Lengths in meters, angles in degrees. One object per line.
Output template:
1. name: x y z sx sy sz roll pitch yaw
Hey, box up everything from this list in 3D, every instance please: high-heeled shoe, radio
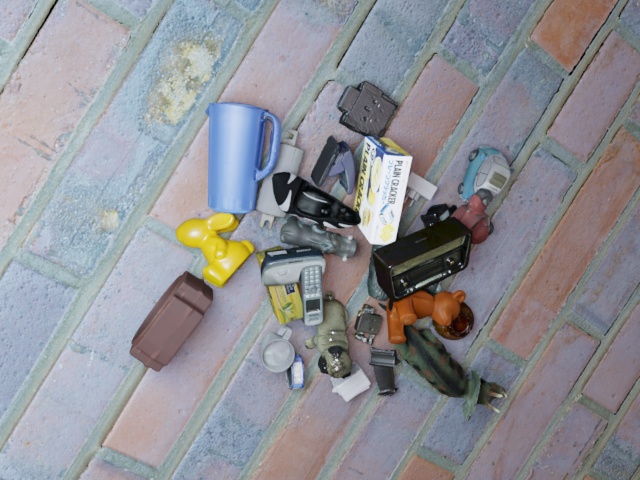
1. high-heeled shoe: -0.005 -0.084 1.223 0.145 0.248 0.086 15 82 26
2. radio: 0.241 0.047 1.262 0.230 0.073 0.130 -22 133 -14

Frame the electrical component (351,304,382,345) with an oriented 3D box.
1. electrical component: 0.121 0.219 1.396 0.078 0.045 0.102 20 94 -14

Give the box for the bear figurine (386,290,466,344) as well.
1. bear figurine: 0.266 0.183 1.323 0.196 0.132 0.120 10 133 -11

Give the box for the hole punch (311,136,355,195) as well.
1. hole punch: 0.044 -0.175 1.273 0.092 0.142 0.115 20 108 -14

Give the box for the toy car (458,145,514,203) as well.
1. toy car: 0.431 -0.162 1.378 0.109 0.103 0.161 27 90 -15

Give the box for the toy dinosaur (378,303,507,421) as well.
1. toy dinosaur: 0.304 0.323 1.381 0.404 0.192 0.131 39 87 -17

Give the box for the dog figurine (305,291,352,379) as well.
1. dog figurine: 0.034 0.227 1.302 0.121 0.191 0.172 -9 99 -12

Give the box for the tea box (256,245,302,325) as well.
1. tea box: -0.096 0.107 1.300 0.068 0.098 0.169 -17 101 -11

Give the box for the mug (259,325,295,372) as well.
1. mug: -0.108 0.256 1.316 0.081 0.107 0.109 23 89 -17

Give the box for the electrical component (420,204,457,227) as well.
1. electrical component: 0.313 -0.056 1.390 0.119 0.048 0.074 -41 114 -46

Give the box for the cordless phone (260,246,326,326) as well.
1. cordless phone: -0.059 0.111 1.219 0.147 0.089 0.184 -7 104 -16

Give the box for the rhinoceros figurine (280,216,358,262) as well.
1. rhinoceros figurine: -0.003 -0.004 1.297 0.190 0.112 0.073 16 93 -7

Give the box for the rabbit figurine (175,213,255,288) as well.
1. rabbit figurine: -0.249 0.007 1.243 0.173 0.122 0.162 36 87 3

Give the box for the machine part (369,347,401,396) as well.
1. machine part: 0.174 0.349 1.422 0.084 0.039 0.138 -1 108 19

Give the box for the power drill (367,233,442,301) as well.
1. power drill: 0.228 0.055 1.377 0.207 0.086 0.232 15 97 -19

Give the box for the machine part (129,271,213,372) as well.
1. machine part: -0.332 0.175 1.201 0.087 0.201 0.201 39 89 -14

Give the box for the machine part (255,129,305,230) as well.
1. machine part: -0.094 -0.141 1.270 0.079 0.079 0.243 16 94 -15

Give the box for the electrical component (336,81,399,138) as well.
1. electrical component: 0.109 -0.314 1.300 0.134 0.058 0.115 26 91 -16

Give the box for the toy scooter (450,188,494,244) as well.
1. toy scooter: 0.377 -0.037 1.363 0.135 0.075 0.183 -38 143 -15
